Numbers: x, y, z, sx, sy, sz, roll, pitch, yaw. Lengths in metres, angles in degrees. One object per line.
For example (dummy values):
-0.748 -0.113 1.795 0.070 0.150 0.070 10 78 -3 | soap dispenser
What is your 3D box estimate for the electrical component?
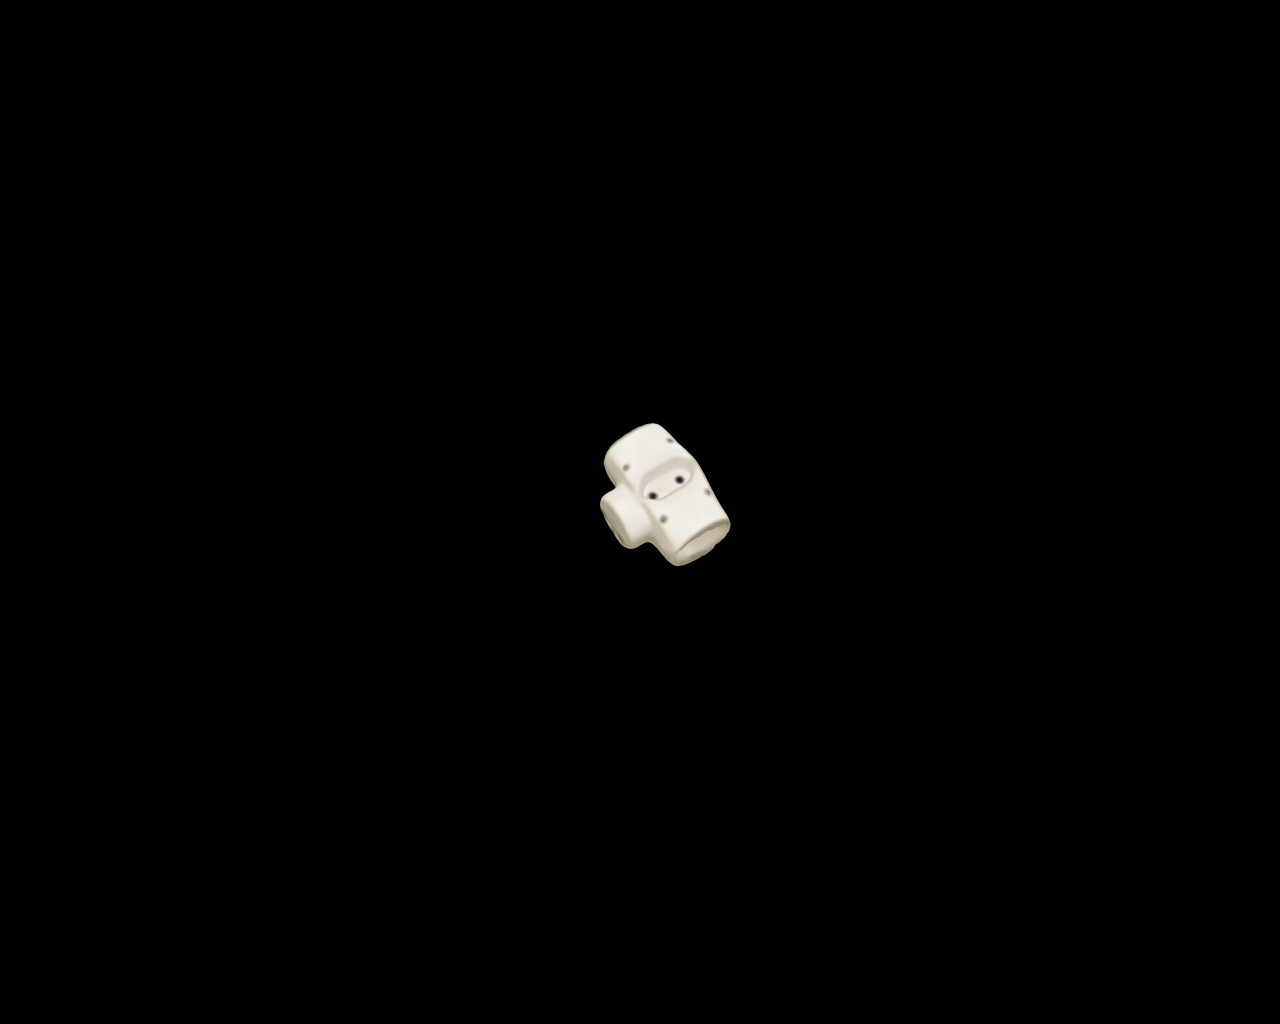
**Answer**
0.001 -0.003 0.650 0.079 0.077 0.043 -30 -19 -12 | electrical component
